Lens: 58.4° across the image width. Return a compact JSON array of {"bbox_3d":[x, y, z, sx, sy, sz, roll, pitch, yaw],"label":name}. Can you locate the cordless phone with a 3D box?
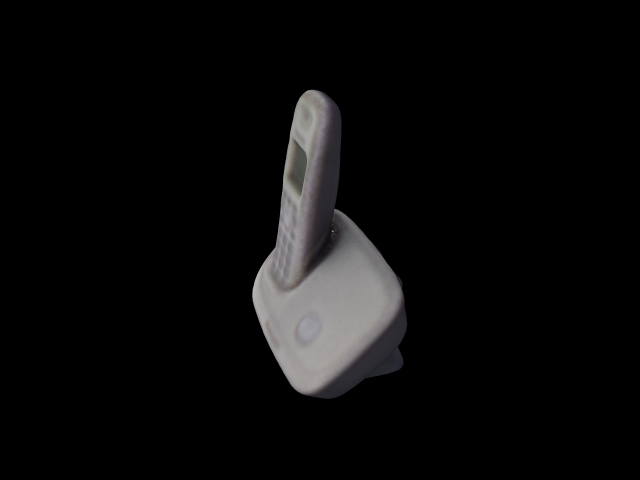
[{"bbox_3d":[0.004,0.001,0.400,0.094,0.185,0.147,-14,36,-20],"label":"cordless phone"}]
